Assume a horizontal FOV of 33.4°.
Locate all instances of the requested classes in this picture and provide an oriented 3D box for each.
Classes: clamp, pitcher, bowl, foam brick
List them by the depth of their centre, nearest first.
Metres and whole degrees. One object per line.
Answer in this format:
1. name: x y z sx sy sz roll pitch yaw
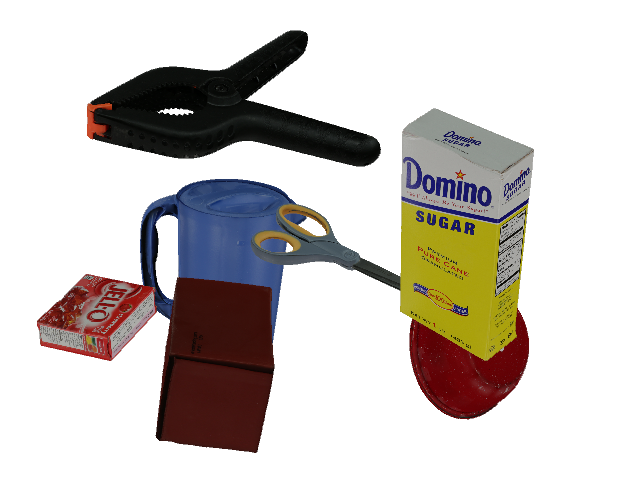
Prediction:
1. foam brick: -0.053 0.061 0.544 0.053 0.051 0.078 8 27 -7
2. clamp: -0.067 -0.096 0.802 0.209 0.036 0.165 -15 47 -26
3. bowl: 0.173 0.112 1.146 0.161 0.162 0.055 0 -5 -37
4. pitcher: -0.118 0.056 1.254 0.149 0.243 0.144 20 25 34

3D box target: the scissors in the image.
1. scissors: 0.009 0.023 1.058 0.096 0.016 0.202 -26 45 -28

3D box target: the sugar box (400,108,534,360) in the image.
1. sugar box: 0.106 -0.002 0.804 0.093 0.176 0.048 28 49 36

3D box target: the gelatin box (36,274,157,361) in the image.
1. gelatin box: -0.200 0.067 0.964 0.073 0.030 0.089 10 32 18
